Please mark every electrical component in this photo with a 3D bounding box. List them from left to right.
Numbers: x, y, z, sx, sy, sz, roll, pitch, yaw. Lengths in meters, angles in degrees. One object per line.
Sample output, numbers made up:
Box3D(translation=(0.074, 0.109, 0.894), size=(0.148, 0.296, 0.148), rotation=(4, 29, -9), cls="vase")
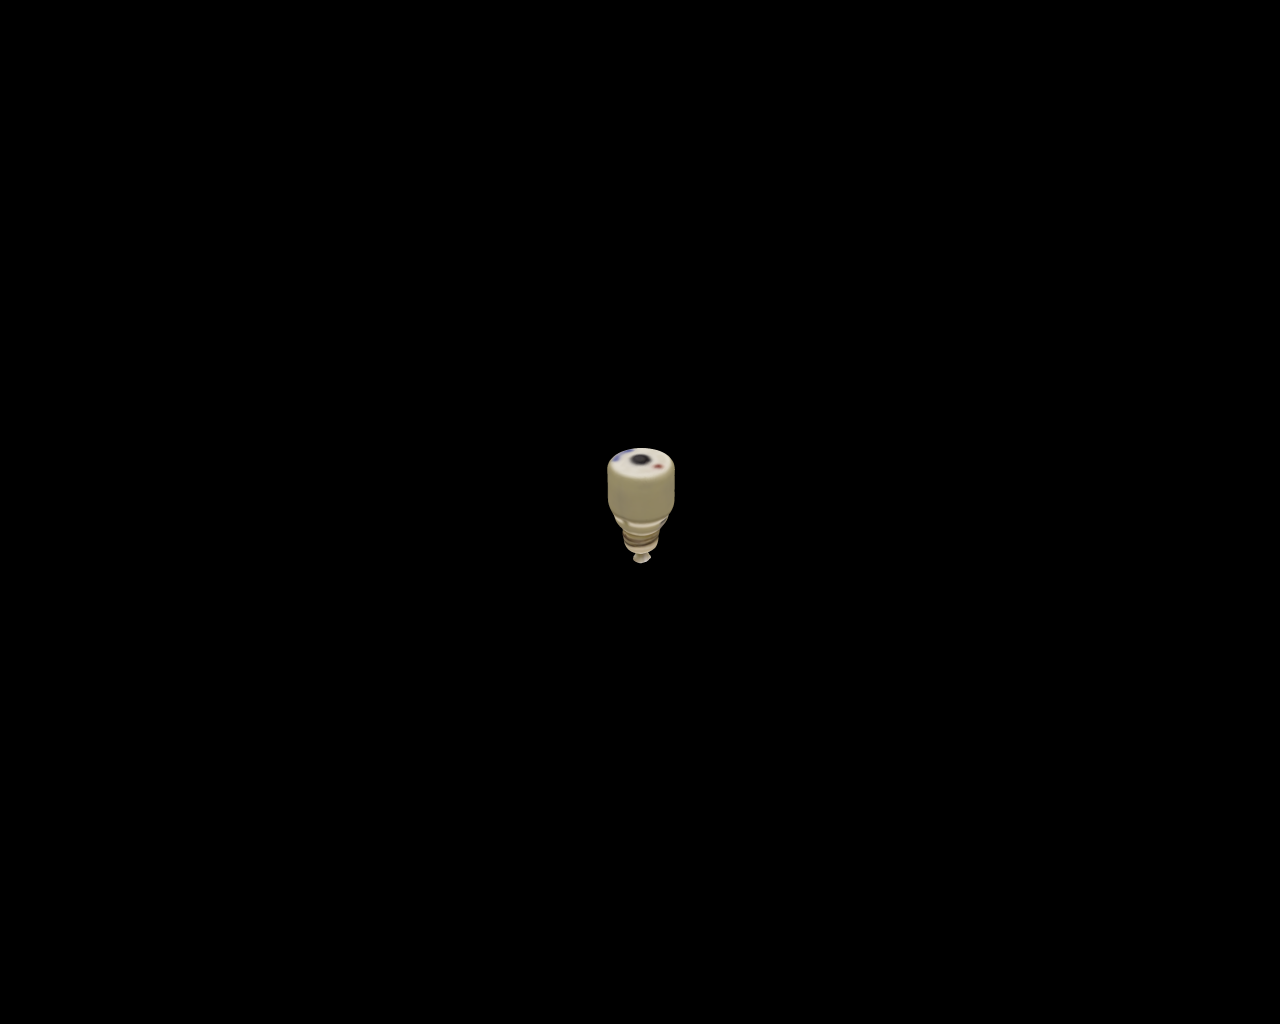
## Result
Box3D(translation=(0.001, -0.003, 0.650), size=(0.040, 0.078, 0.040), rotation=(0, 33, 0), cls="electrical component")
